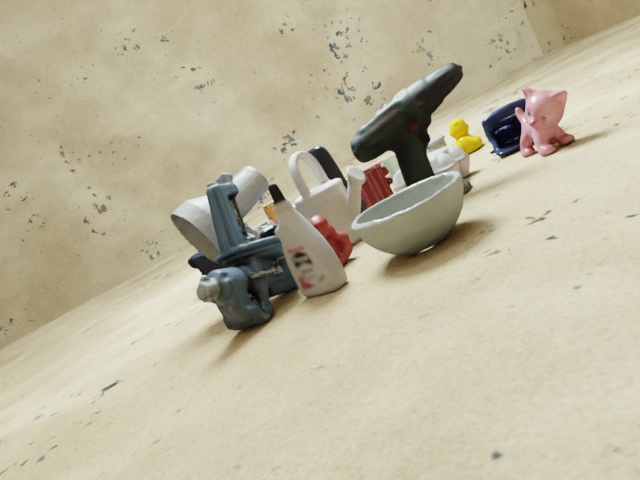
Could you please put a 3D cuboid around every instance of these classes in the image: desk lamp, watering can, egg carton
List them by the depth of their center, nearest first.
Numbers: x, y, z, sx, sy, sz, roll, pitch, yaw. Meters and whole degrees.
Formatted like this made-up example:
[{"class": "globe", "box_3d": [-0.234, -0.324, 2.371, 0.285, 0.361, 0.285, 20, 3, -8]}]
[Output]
[{"class": "desk lamp", "box_3d": [-0.129, -0.010, 1.016, 0.204, 0.213, 0.117, -32, 11, -26]}, {"class": "watering can", "box_3d": [0.010, -0.080, 1.058, 0.172, 0.194, 0.101, -26, 10, 13]}, {"class": "egg carton", "box_3d": [0.220, -0.132, 1.132, 0.150, 0.069, 0.107, -19, 13, 44]}]

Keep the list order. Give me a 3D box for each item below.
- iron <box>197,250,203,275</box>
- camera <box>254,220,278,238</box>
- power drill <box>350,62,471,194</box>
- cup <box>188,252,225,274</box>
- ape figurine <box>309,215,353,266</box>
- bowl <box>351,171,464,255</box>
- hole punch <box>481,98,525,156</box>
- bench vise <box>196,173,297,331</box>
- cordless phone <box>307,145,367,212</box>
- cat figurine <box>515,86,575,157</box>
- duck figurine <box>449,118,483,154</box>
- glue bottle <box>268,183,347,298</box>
[{"class": "iron", "box_3d": [-0.250, 0.016, 1.444, 0.118, 0.141, 0.259, -23, 10, 25]}, {"class": "camera", "box_3d": [-0.084, 0.002, 1.172, 0.143, 0.101, 0.136, -30, 10, -12]}, {"class": "power drill", "box_3d": [0.178, -0.166, 1.000, 0.229, 0.208, 0.076, -24, 10, 22]}, {"class": "cup", "box_3d": [-0.247, 0.064, 1.319, 0.117, 0.095, 0.092, -22, 11, 32]}, {"class": "ape figurine", "box_3d": [0.009, 0.003, 0.929, 0.078, 0.092, 0.076, -28, 10, -5]}, {"class": "bowl", "box_3d": [0.132, -0.026, 0.793, 0.167, 0.075, 0.167, -27, 9, 5]}, {"class": "hole punch", "box_3d": [0.373, -0.224, 1.124, 0.108, 0.091, 0.101, -25, 10, 16]}, {"class": "bench vise", "box_3d": [-0.117, 0.009, 0.862, 0.121, 0.220, 0.207, -25, 10, 15]}, {"class": "cordless phone", "box_3d": [0.002, -0.104, 1.239, 0.147, 0.185, 0.094, -22, 11, 29]}, {"class": "cat figurine", "box_3d": [0.368, -0.206, 0.959, 0.067, 0.118, 0.127, -29, 10, -5]}, {"class": "duck figurine", "box_3d": [0.341, -0.251, 1.378, 0.077, 0.086, 0.105, -24, 10, 20]}, {"class": "glue bottle", "box_3d": [-0.030, -0.002, 0.817, 0.078, 0.173, 0.037, -20, 13, 40]}]
